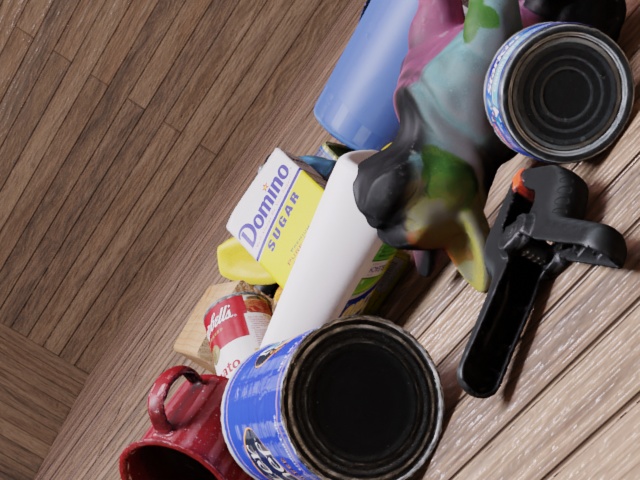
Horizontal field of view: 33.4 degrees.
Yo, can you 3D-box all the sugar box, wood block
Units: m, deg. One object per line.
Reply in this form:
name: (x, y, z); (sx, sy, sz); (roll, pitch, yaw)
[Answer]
sugar box: (-0.006, 0.001, 0.939); (0.176, 0.048, 0.093); (43, 104, 39)
wood block: (-0.090, 0.106, 1.158); (0.090, 0.090, 0.206); (-60, 11, -11)

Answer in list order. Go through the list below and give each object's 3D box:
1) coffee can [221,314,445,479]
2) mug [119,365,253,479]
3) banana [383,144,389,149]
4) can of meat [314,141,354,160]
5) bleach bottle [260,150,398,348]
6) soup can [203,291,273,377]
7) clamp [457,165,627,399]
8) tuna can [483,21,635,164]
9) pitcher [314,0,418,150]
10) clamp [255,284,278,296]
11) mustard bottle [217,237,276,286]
coffee can: (0.003, 0.107, 0.677); (0.102, 0.102, 0.140); (-61, 11, -20)
mug: (-0.088, 0.142, 0.762); (0.093, 0.117, 0.081); (-8, 30, 31)
banana: (0.045, -0.038, 1.105); (0.198, 0.037, 0.069); (-52, 10, 27)
can of meat: (0.015, -0.057, 1.166); (0.084, 0.057, 0.101); (-52, -23, 18)
bleach bottle: (0.000, 0.055, 0.831); (0.251, 0.068, 0.102); (-64, -16, 17)
soup can: (-0.066, 0.108, 0.996); (0.069, 0.068, 0.102); (-51, 41, 32)
clamp: (0.117, 0.014, 0.608); (0.120, 0.039, 0.171); (-47, 9, 20)
tuna can: (0.145, -0.089, 0.647); (0.086, 0.086, 0.034); (-56, 11, 6)
pitcher: (0.092, -0.215, 1.153); (0.243, 0.145, 0.149); (-57, -5, 18)
clamp: (-0.070, 0.043, 1.407); (0.210, 0.036, 0.164); (-53, 11, 22)
mustard bottle: (-0.039, 0.004, 1.206); (0.191, 0.096, 0.058); (-32, -64, -71)
